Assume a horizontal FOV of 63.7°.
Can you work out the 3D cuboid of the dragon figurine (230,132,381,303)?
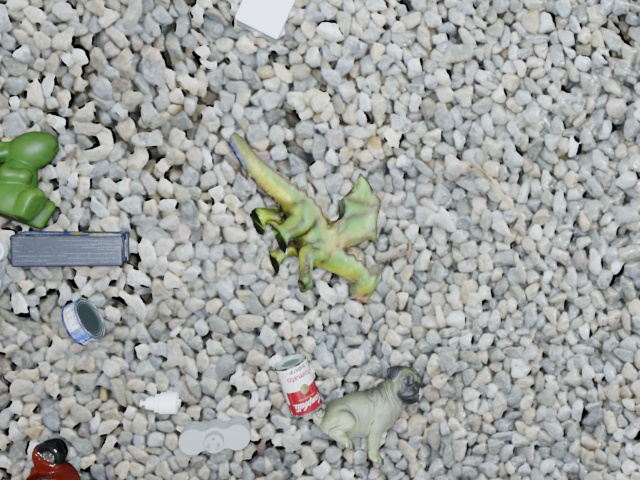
[{"bbox_3d":[0.003,-0.051,1.012,0.245,0.122,0.408,-24,98,-21],"label":"dragon figurine"}]
